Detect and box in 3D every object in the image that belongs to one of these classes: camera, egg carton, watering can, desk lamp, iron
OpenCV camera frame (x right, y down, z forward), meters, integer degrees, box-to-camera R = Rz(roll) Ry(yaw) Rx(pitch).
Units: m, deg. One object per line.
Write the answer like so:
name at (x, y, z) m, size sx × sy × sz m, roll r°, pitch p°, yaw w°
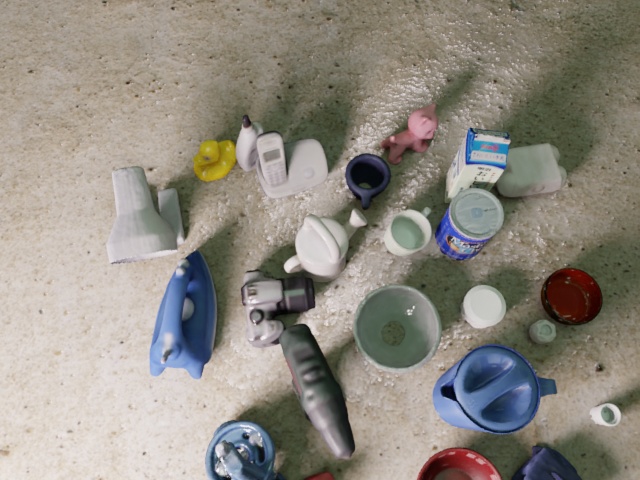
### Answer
camera at (-0.077, 0.123, 1.090) m, size 0.137 × 0.101 × 0.143 m, roll -7°, pitch 71°, yaw -3°
egg carton at (0.439, -0.145, 1.209) m, size 0.150 × 0.069 × 0.107 m, roll -11°, pitch 72°, yaw -5°
watering can at (0.009, 0.002, 1.084) m, size 0.101 × 0.194 × 0.173 m, roll 32°, pitch 74°, yaw 10°
desk lamp at (-0.331, -0.035, 1.079) m, size 0.118 × 0.213 × 0.203 m, roll -12°, pitch 72°, yaw -5°
iron at (-0.258, 0.122, 1.065) m, size 0.118 × 0.141 × 0.258 m, roll 3°, pitch 71°, yaw 0°

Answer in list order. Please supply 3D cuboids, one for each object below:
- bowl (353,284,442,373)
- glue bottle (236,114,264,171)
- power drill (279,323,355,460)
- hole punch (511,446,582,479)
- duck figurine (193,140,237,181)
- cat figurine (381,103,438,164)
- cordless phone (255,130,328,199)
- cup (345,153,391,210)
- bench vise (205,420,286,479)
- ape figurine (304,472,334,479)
bowl at (0.143, 0.173, 1.092) m, size 0.167 × 0.075 × 0.167 m, roll 0°, pitch 71°, yaw -1°
glue bottle at (-0.140, -0.205, 1.162) m, size 0.078 × 0.173 × 0.037 m, roll -43°, pitch 77°, yaw -14°
power drill at (-0.002, 0.262, 0.988) m, size 0.075 × 0.208 × 0.229 m, roll -24°, pitch 73°, yaw -9°
hole punch at (0.407, 0.427, 1.003) m, size 0.101 × 0.091 × 0.108 m, roll -42°, pitch 77°, yaw -14°
duck figurine at (-0.222, -0.180, 1.197) m, size 0.105 × 0.086 × 0.077 m, roll -39°, pitch 76°, yaw -13°
cat figurine at (0.196, -0.231, 1.207) m, size 0.128 × 0.118 × 0.067 m, roll -28°, pitch 74°, yaw -10°
cordless phone at (-0.058, -0.167, 1.144) m, size 0.147 × 0.185 × 0.094 m, roll -21°, pitch 73°, yaw -8°
cup at (0.095, -0.106, 1.175) m, size 0.091 × 0.095 × 0.118 m, roll 4°, pitch 71°, yaw 0°
bench vise at (-0.103, 0.379, 0.940) m, size 0.207 × 0.220 × 0.121 m, roll 32°, pitch 74°, yaw 9°
ape figurine at (0.000, 0.440, 0.989) m, size 0.076 × 0.092 × 0.078 m, roll 27°, pitch 73°, yaw 8°
